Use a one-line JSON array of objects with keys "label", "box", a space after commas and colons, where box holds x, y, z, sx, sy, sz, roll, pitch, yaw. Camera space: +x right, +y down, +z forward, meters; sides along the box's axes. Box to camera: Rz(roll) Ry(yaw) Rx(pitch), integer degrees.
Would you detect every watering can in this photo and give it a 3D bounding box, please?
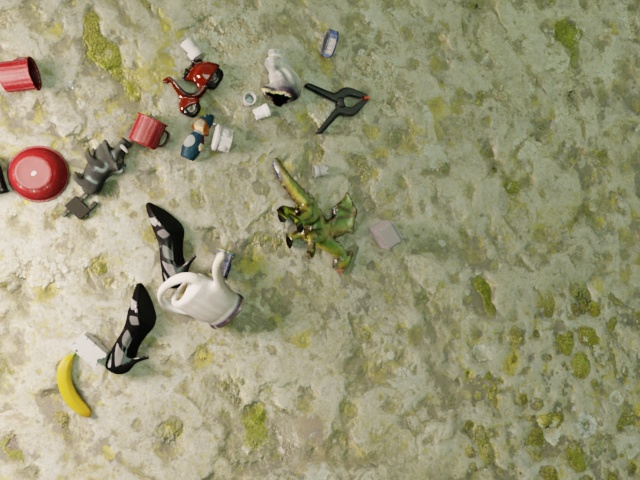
[{"label": "watering can", "box": [-0.306, 0.149, 1.445, 0.222, 0.343, 0.106, 35, 43, -32]}]

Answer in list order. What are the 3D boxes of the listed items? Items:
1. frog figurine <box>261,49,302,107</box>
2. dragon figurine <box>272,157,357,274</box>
[{"label": "frog figurine", "box": [-0.110, -0.506, 1.575, 0.136, 0.122, 0.161, 21, 75, -46]}, {"label": "dragon figurine", "box": [0.005, -0.082, 1.621, 0.245, 0.122, 0.409, -17, 96, -31]}]
